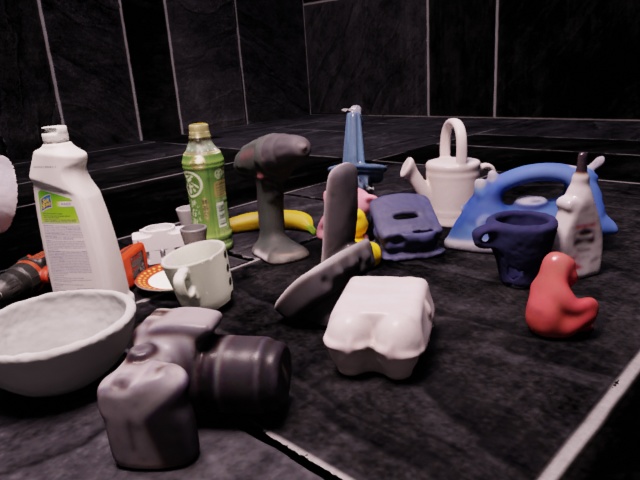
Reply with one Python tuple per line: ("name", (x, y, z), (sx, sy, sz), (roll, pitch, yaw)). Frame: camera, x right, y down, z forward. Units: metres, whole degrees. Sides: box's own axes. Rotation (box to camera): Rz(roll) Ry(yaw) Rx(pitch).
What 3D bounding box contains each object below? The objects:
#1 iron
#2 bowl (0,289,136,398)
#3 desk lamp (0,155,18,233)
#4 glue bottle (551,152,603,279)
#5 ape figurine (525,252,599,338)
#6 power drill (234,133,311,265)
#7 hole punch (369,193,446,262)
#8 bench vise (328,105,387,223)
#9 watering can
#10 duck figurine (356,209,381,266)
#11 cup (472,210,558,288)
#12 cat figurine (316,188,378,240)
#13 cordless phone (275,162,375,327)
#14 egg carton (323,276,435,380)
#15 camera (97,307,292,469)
("iron", (0.329, -0.058, 0.913), (0.258, 0.141, 0.118), (-2, 17, 5))
("bowl", (-0.273, 0.115, 0.599), (0.167, 0.075, 0.167), (-3, 17, 1))
("desk lamp", (-0.544, -0.013, 0.833), (0.117, 0.214, 0.204), (10, 22, 38))
("glue bottle", (0.348, -0.033, 0.776), (0.078, 0.173, 0.037), (-11, 19, -21))
("ape figurine", (0.265, 0.058, 0.638), (0.076, 0.092, 0.077), (-9, 18, -15))
("power drill", (-0.071, -0.073, 0.933), (0.076, 0.208, 0.228), (-14, 20, -28))
("hole punch", (0.140, -0.023, 0.925), (0.109, 0.091, 0.101), (-6, 17, -8))
("bench vise", (0.080, -0.151, 1.132), (0.121, 0.220, 0.207), (-6, 17, -6))
("watering can", (0.240, -0.127, 1.064), (0.173, 0.194, 0.100), (-13, 19, -27))
("duck figurine", (0.056, -0.006, 0.899), (0.078, 0.086, 0.104), (-9, 18, -17))
("cup", (0.257, 0.017, 0.767), (0.118, 0.095, 0.091), (-9, 18, -16))
("cat figurine", (0.044, -0.053, 0.999), (0.067, 0.118, 0.127), (-15, 20, -31))
("cordless phone", (0.007, 0.003, 0.713), (0.093, 0.185, 0.148), (6, 20, 29))
("egg carton", (0.068, 0.089, 0.619), (0.107, 0.069, 0.150), (1, 18, 14))
("camera", (-0.101, 0.118, 0.507), (0.136, 0.101, 0.143), (-1, 18, 10))
